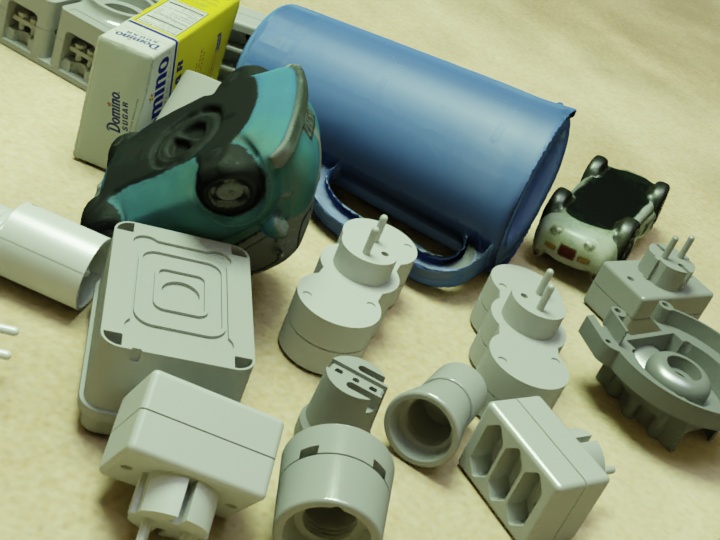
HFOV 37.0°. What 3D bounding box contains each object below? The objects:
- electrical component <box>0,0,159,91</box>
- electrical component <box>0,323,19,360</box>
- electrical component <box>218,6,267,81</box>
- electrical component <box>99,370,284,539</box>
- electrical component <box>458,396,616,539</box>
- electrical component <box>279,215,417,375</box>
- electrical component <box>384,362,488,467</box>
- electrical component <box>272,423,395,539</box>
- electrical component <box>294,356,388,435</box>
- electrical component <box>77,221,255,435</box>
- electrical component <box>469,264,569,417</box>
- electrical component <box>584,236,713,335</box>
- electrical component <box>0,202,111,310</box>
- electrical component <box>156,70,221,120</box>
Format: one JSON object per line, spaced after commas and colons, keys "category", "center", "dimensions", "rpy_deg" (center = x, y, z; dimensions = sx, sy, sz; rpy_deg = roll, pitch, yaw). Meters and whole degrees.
{"category": "electrical component", "center": [-0.194, -0.212, 0.885], "dimensions": [0.105, 0.060, 0.186], "rpy_deg": [30, 31, 12]}
{"category": "electrical component", "center": [-0.199, 0.027, 0.506], "dimensions": [0.074, 0.052, 0.138], "rpy_deg": [15, 31, -14]}
{"category": "electrical component", "center": [-0.106, -0.191, 0.906], "dimensions": [0.047, 0.065, 0.076], "rpy_deg": [16, 31, -11]}
{"category": "electrical component", "center": [-0.080, 0.096, 0.477], "dimensions": [0.066, 0.047, 0.076], "rpy_deg": [25, 58, -19]}
{"category": "electrical component", "center": [0.107, 0.107, 0.589], "dimensions": [0.077, 0.047, 0.065], "rpy_deg": [-1, 38, -35]}
{"category": "electrical component", "center": [0.000, 0.000, 0.662], "dimensions": [0.052, 0.073, 0.138], "rpy_deg": [26, 30, 5]}
{"category": "electrical component", "center": [0.046, 0.077, 0.603], "dimensions": [0.044, 0.044, 0.065], "rpy_deg": [31, 26, 15]}
{"category": "electrical component", "center": [-0.013, 0.108, 0.501], "dimensions": [0.055, 0.055, 0.047], "rpy_deg": [19, 34, -7]}
{"category": "electrical component", "center": [-0.009, 0.073, 0.565], "dimensions": [0.040, 0.046, 0.040], "rpy_deg": [17, 30, -10]}
{"category": "electrical component", "center": [-0.100, 0.033, 0.557], "dimensions": [0.078, 0.057, 0.113], "rpy_deg": [13, 31, -16]}
{"category": "electrical component", "center": [0.106, 0.034, 0.679], "dimensions": [0.052, 0.073, 0.138], "rpy_deg": [20, 30, -4]}
{"category": "electrical component", "center": [0.224, 0.006, 0.802], "dimensions": [0.083, 0.075, 0.047], "rpy_deg": [-2, 38, -36]}
{"category": "electrical component", "center": [-0.182, -0.014, 0.591], "dimensions": [0.081, 0.043, 0.043], "rpy_deg": [24, 30, 2]}
{"category": "electrical component", "center": [-0.088, -0.091, 0.725], "dimensions": [0.099, 0.064, 0.099], "rpy_deg": [25, 2, -1]}
